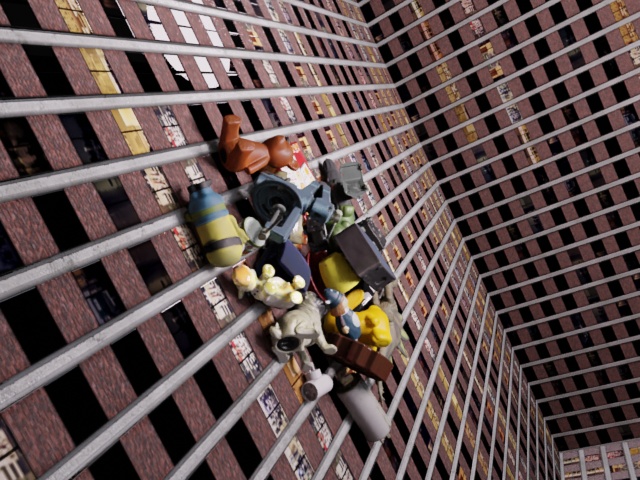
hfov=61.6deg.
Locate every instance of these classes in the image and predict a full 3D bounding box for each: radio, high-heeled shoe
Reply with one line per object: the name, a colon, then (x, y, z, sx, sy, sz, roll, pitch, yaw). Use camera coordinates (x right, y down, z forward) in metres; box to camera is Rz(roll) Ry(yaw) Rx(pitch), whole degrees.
radio: (0.122, 0.050, 1.404, 0.131, 0.073, 0.229, 60, 9, 22)
high-heeled shoe: (0.094, 0.129, 1.585, 0.145, 0.086, 0.249, 39, 41, 9)

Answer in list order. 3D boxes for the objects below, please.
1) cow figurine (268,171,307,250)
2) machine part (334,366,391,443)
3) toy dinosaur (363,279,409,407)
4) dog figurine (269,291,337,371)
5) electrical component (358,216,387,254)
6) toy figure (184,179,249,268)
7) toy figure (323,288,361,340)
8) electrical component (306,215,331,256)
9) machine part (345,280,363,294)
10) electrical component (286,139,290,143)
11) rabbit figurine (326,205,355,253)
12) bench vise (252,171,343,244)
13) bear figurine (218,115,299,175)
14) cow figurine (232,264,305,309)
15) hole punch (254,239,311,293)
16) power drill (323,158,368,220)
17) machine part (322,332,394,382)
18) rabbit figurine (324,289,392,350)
cow figurine: (-0.098, -0.077, 1.332, 0.127, 0.085, 0.195, 3, 78, -20)
machine part: (0.108, 0.419, 1.349, 0.243, 0.079, 0.079, 58, 27, -18)
toy dinosaur: (0.198, 0.274, 1.613, 0.198, 0.105, 0.471, 60, 31, -22)
dog figurine: (-0.056, 0.178, 1.229, 0.172, 0.121, 0.191, 49, 17, -40)
electrical component: (0.143, 0.004, 1.707, 0.134, 0.115, 0.058, 59, 31, -18)
toy figure: (-0.218, -0.030, 1.086, 0.089, 0.082, 0.180, -34, 105, -52)
toy figure: (0.055, 0.177, 1.316, 0.154, 0.058, 0.064, 65, -8, -26)
electrical component: (-0.003, -0.004, 1.381, 0.075, 0.048, 0.119, -95, 175, -47)
machine part: (0.106, 0.100, 1.543, 0.039, 0.084, 0.139, 48, 51, -32)
electrical component: (-0.086, -0.251, 1.582, 0.063, 0.021, 0.094, 40, 36, -44)
rabbit figurine: (0.043, -0.008, 1.530, 0.170, 0.121, 0.158, -76, 161, -72)
bench vise: (-0.066, -0.060, 1.208, 0.223, 0.128, 0.241, 33, 37, -5)
bear figurine: (-0.136, -0.219, 1.278, 0.196, 0.132, 0.120, -11, 61, -30)
cow figurine: (-0.124, 0.102, 1.158, 0.167, 0.098, 0.068, 22, 54, -27)
hole punch: (-0.073, 0.059, 1.246, 0.142, 0.092, 0.116, 50, 47, -25)
power drill: (0.067, -0.173, 1.657, 0.086, 0.207, 0.232, -10, 81, -22)
machine part: (0.091, 0.291, 1.324, 0.179, 0.180, 0.056, 42, 68, -42)
rabbit figurine: (0.092, 0.212, 1.421, 0.173, 0.122, 0.162, 10, 67, -20)
